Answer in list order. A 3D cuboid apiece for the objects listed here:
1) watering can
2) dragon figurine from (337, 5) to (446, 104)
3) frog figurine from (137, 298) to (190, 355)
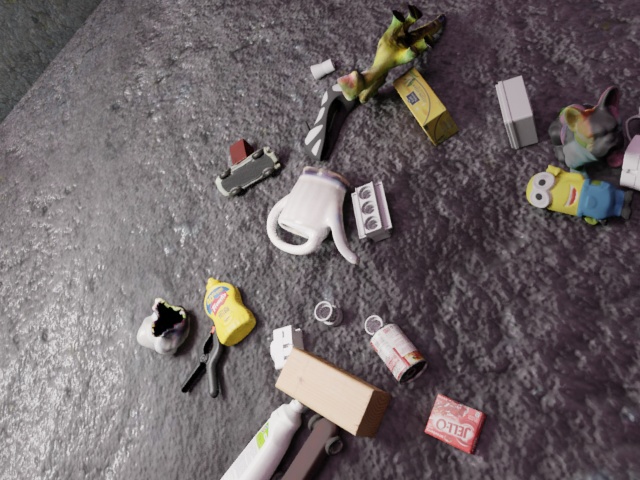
[{"bbox_3d":[0.004,-0.061,1.216,0.349,0.103,0.226,14,75,46],"label":"watering can"},{"bbox_3d":[0.172,-0.439,1.270,0.122,0.417,0.238,49,131,2],"label":"dragon figurine"},{"bbox_3d":[-0.410,0.241,1.350,0.140,0.123,0.156,62,140,28],"label":"frog figurine"}]
